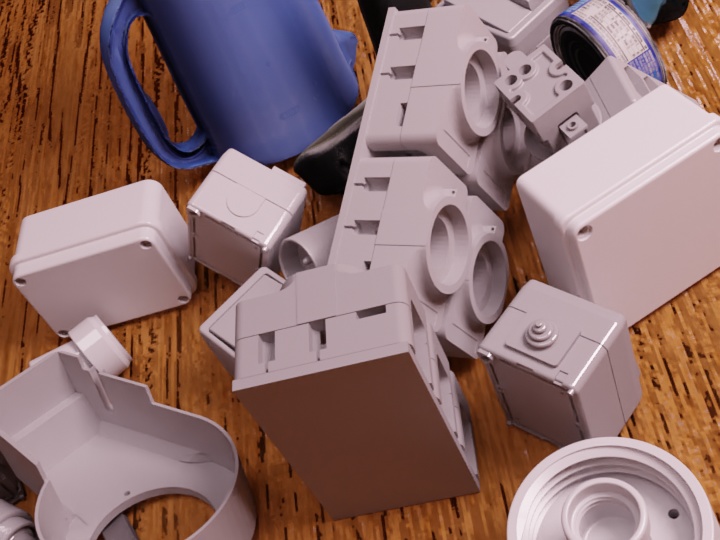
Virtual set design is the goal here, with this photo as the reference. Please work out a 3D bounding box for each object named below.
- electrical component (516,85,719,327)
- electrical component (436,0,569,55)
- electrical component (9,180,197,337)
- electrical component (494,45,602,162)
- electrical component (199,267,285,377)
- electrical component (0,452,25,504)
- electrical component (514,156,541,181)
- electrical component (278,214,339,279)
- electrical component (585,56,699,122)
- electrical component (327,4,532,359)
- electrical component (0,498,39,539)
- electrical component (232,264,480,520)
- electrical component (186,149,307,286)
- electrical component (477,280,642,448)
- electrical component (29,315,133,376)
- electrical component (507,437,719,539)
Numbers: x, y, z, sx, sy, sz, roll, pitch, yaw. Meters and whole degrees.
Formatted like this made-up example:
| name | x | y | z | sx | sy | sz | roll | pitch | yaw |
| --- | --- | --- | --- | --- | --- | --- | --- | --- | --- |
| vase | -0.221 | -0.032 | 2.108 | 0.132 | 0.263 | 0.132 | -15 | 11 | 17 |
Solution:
| name | x | y | z | sx | sy | sz | roll | pitch | yaw |
| --- | --- | --- | --- | --- | --- | --- | --- | --- | --- |
| electrical component | 0.158 | -0.031 | 0.620 | 0.109 | 0.108 | 0.056 | -33 | 45 | -5 |
| electrical component | 0.103 | -0.186 | 0.802 | 0.062 | 0.061 | 0.096 | -44 | 50 | -15 |
| electrical component | -0.179 | -0.006 | 0.760 | 0.113 | 0.078 | 0.057 | -16 | 45 | 10 |
| electrical component | 0.114 | -0.093 | 0.631 | 0.048 | 0.055 | 0.066 | -37 | 48 | 5 |
| electrical component | -0.054 | 0.044 | 0.678 | 0.061 | 0.061 | 0.096 | -45 | 50 | -16 |
| electrical component | -0.279 | 0.138 | 0.694 | 0.096 | 0.061 | 0.061 | -33 | 48 | -6 |
| electrical component | 0.107 | -0.094 | 0.734 | 0.055 | 0.047 | 0.055 | -12 | 49 | 14 |
| electrical component | 0.000 | 0.000 | 0.698 | 0.077 | 0.043 | 0.079 | -27 | 76 | -33 |
| electrical component | 0.170 | -0.081 | 0.686 | 0.075 | 0.083 | 0.047 | -49 | 38 | 33 |
| electrical component | 0.048 | -0.051 | 0.644 | 0.060 | 0.105 | 0.186 | 2 | 71 | 33 |
| electrical component | -0.215 | 0.167 | 0.657 | 0.062 | 0.043 | 0.043 | 14 | 59 | 30 |
| electrical component | 0.002 | 0.067 | 0.575 | 0.089 | 0.150 | 0.061 | -14 | 50 | 12 |
| electrical component | -0.076 | -0.030 | 0.731 | 0.062 | 0.096 | 0.061 | 29 | 64 | 6 |
| electrical component | 0.110 | 0.049 | 0.581 | 0.062 | 0.096 | 0.061 | 24 | 64 | 36 |
| electrical component | -0.189 | 0.063 | 0.730 | 0.055 | 0.045 | 0.045 | -39 | 49 | -11 |
| electrical component | 0.124 | 0.134 | 0.530 | 0.108 | 0.060 | 0.108 | -12 | 49 | 14 |
